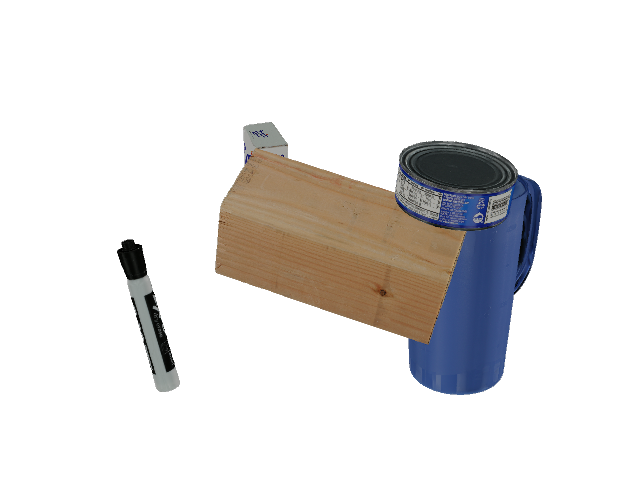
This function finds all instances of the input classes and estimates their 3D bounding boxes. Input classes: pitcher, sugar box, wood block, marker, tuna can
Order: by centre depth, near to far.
[{"bbox_3d":[0.097,-0.040,0.772,0.086,0.034,0.086,5,28,-3],"label":"tuna can"},{"bbox_3d":[-0.130,0.057,0.805,0.020,0.121,0.020,-11,17,3],"label":"marker"},{"bbox_3d":[0.018,0.005,0.962,0.206,0.091,0.090,19,46,8],"label":"wood block"},{"bbox_3d":[0.164,0.041,1.184,0.149,0.243,0.145,4,24,11],"label":"pitcher"},{"bbox_3d":[-0.067,-0.049,1.329,0.048,0.176,0.093,-9,25,-12],"label":"sugar box"}]
